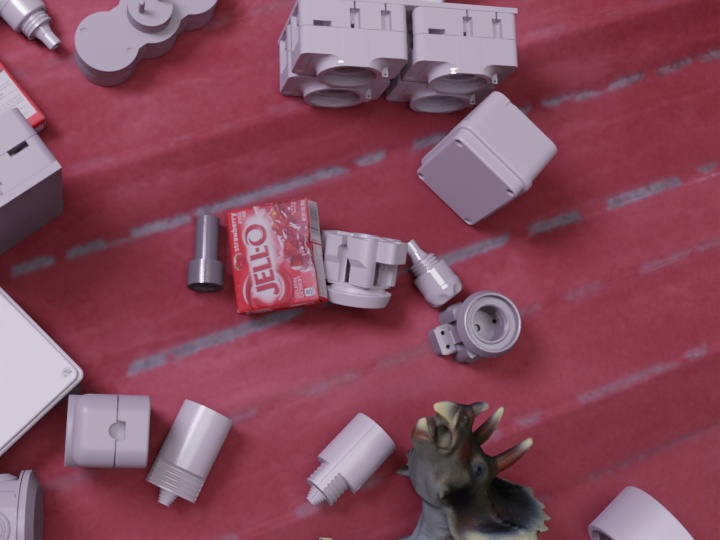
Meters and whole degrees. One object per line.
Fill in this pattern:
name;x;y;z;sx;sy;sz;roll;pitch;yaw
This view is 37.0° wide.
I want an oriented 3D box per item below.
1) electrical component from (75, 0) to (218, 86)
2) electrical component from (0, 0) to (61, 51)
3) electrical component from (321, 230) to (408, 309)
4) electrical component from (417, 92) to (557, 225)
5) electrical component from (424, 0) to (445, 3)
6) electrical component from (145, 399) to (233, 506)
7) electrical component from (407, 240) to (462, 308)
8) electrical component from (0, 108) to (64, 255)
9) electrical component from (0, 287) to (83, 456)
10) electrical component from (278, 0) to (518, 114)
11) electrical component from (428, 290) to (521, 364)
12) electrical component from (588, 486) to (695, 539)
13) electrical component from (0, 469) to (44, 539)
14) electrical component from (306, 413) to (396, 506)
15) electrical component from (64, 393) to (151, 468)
electrical component;-0.176;-0.214;0.897;0.138;0.074;0.052;-40;92;-17
electrical component;-0.273;-0.208;0.892;0.035;0.035;0.061;-44;95;-17
electrical component;0.000;0.000;0.909;0.058;0.078;0.057;-2;101;-54
electrical component;0.107;-0.093;0.928;0.078;0.113;0.057;43;70;-4
electrical component;0.058;-0.289;0.982;0.074;0.052;0.138;31;74;-7
electrical component;-0.138;0.149;0.858;0.043;0.043;0.081;27;75;-8
electrical component;0.060;0.001;0.941;0.035;0.035;0.061;-36;88;-17
electrical component;-0.277;-0.059;0.803;0.089;0.150;0.061;-37;91;-17
electrical component;-0.289;0.081;0.825;0.108;0.056;0.109;46;73;-3
electrical component;0.030;-0.183;0.928;0.186;0.105;0.060;1;80;-14
electrical component;0.105;0.049;0.932;0.078;0.057;0.058;-19;85;-17
electrical component;0.240;0.244;0.908;0.060;0.108;0.108;-36;90;-11
electrical component;-0.266;0.190;0.800;0.051;0.080;0.080;0;80;-10
electrical component;-0.013;0.162;0.888;0.043;0.043;0.081;46;73;-3
electrical component;-0.194;0.123;0.821;0.059;0.095;0.053;4;80;-14
